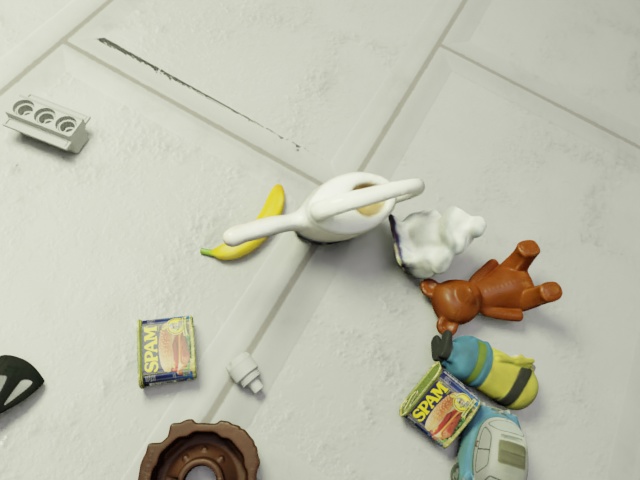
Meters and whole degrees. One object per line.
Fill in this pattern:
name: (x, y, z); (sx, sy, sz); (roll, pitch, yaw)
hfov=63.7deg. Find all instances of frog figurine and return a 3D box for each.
frog figurine: (0.211, -0.003, 0.905); (0.159, 0.120, 0.140); (-14, 30, 12)

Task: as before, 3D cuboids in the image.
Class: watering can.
watering can: (0.003, -0.043, 0.855); (0.349, 0.104, 0.223); (-16, -3, -16)
